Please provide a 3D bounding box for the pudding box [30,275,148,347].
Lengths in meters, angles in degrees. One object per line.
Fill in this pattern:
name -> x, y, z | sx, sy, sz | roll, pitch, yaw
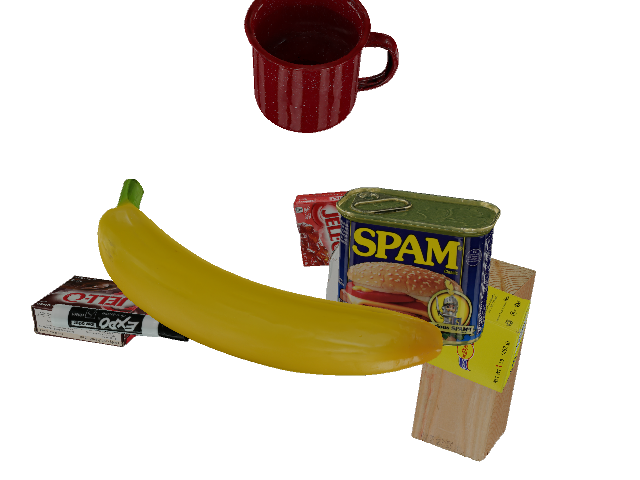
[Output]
pudding box -> -0.243, 0.076, 1.166 | 0.114, 0.039, 0.090 | 4, 20, 19

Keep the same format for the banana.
banana -> -0.040, 0.024, 0.516 | 0.198, 0.069, 0.037 | 27, -32, 21

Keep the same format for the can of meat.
can of meat -> 0.060, 0.017, 0.691 | 0.102, 0.084, 0.057 | 8, 22, 16

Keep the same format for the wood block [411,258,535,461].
wood block -> 0.173, 0.130, 1.208 | 0.090, 0.206, 0.090 | 16, 23, 24

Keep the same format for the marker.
marker -> -0.159, 0.067, 0.864 | 0.121, 0.020, 0.020 | 5, 1, 13

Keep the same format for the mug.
mug -> 0.001, -0.137, 0.817 | 0.117, 0.093, 0.081 | -2, -34, -3

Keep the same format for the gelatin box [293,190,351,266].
gelatin box -> 0.011, -0.014, 1.277 | 0.073, 0.089, 0.030 | -3, 29, 10

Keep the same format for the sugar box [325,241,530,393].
sugar box -> 0.091, 0.064, 0.946 | 0.176, 0.093, 0.048 | 19, 49, 14
